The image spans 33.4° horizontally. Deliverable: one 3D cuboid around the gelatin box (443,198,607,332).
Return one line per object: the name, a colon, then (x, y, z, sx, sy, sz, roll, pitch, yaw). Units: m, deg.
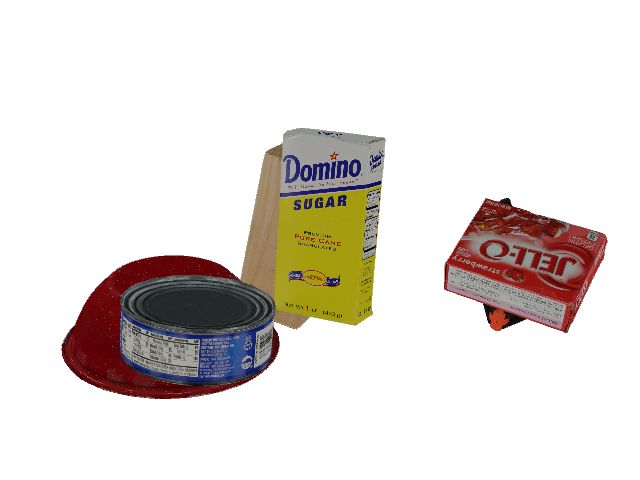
gelatin box: (0.137, 0.014, 0.713, 0.089, 0.030, 0.073, 19, 47, 21)

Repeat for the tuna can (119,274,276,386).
tuna can: (-0.068, 0.049, 0.592, 0.086, 0.034, 0.086, 5, 17, -2)

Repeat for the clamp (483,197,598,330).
clamp: (0.207, 0.022, 1.117, 0.120, 0.039, 0.171, 25, 49, 28)

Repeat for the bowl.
bowl: (-0.110, 0.053, 0.789, 0.162, 0.055, 0.162, 2, 22, -1)

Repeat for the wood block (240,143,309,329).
wood block: (-0.032, -0.010, 1.324, 0.090, 0.206, 0.090, 19, 22, 15)

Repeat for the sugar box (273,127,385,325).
sugar box: (0.007, -0.015, 1.017, 0.093, 0.176, 0.048, 9, 16, 25)
